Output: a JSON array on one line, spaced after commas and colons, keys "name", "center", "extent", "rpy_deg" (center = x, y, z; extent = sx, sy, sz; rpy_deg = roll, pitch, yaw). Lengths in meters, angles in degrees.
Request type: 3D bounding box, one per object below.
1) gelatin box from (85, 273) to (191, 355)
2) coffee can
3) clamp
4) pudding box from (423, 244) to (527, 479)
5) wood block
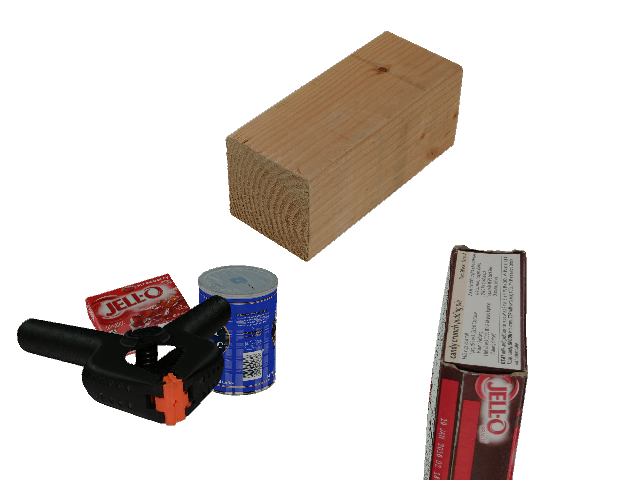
[{"name": "gelatin box", "center": [-0.176, 0.073, 1.042], "extent": [0.089, 0.030, 0.073], "rpy_deg": [-16, 38, -21]}, {"name": "coffee can", "center": [-0.107, 0.115, 1.383], "extent": [0.103, 0.140, 0.103], "rpy_deg": [2, 19, -1]}, {"name": "clamp", "center": [-0.114, 0.078, 0.754], "extent": [0.164, 0.036, 0.210], "rpy_deg": [-9, 14, -24]}, {"name": "pudding box", "center": [0.069, 0.065, 0.470], "extent": [0.039, 0.090, 0.113], "rpy_deg": [7, 26, 5]}, {"name": "wood block", "center": [0.024, -0.086, 0.915], "extent": [0.091, 0.090, 0.205], "rpy_deg": [31, 52, 28]}]
